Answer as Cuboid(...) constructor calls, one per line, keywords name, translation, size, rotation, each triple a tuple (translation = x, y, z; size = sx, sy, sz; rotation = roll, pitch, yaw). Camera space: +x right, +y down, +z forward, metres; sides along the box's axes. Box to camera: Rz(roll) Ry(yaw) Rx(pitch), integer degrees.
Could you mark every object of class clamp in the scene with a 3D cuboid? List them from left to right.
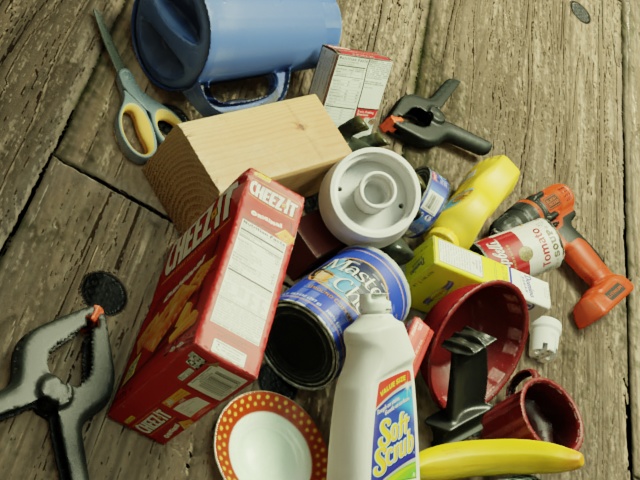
Cuboid(name="clamp", translation=(-0.226, 0.146, 0.918), size=(0.164, 0.036, 0.209), rotation=(39, 43, -10))
Cuboid(name="clamp", translation=(0.157, -0.153, 1.431), size=(0.171, 0.039, 0.120), rotation=(-22, 70, -38))

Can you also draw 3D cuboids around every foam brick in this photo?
Cuboid(name="foam brick", translation=(-0.008, 0.001, 1.180), size=(0.078, 0.053, 0.051), rotation=(-27, 79, -45))

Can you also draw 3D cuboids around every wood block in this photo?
Cuboid(name="wood block", translation=(-0.075, -0.085, 1.162), size=(0.205, 0.090, 0.091), rotation=(-20, 73, -44))

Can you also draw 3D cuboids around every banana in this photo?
Cuboid(name="banana", translation=(0.173, 0.235, 1.122), size=(0.197, 0.070, 0.037), rotation=(-5, 104, -8))

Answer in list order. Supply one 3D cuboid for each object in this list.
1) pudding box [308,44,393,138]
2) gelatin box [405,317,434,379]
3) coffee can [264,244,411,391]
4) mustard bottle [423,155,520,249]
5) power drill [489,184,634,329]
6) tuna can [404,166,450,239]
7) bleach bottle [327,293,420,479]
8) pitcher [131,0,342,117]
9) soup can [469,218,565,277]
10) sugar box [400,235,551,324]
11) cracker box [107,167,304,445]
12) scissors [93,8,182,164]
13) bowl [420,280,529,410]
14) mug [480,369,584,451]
Cuboid(name="pudding box", translation=(0.031, -0.176, 1.296), size=(0.089, 0.113, 0.039), rotation=(2, 23, -37))
Cuboid(name="gelatin box", translation=(0.075, 0.130, 1.127), size=(0.030, 0.089, 0.073), rotation=(39, 44, -7))
Cuboid(name="coffee can", translation=(0.015, 0.078, 1.108), size=(0.103, 0.103, 0.140), rotation=(52, 44, 4))
Cuboid(name="mustard bottle", translation=(0.177, -0.030, 1.316), size=(0.058, 0.096, 0.191), rotation=(47, 43, -3))
Cuboid(name="power drill", translation=(0.322, 0.022, 1.423), size=(0.184, 0.057, 0.188), rotation=(-27, 80, -43))
Cuboid(name="tuna can", translation=(0.118, -0.045, 1.288), size=(0.033, 0.086, 0.086), rotation=(32, 46, -18))
Cuboid(name="bleach bottle", translation=(0.048, 0.176, 1.018), size=(0.102, 0.068, 0.251), rotation=(3, 85, -43))
Cuboid(name="pitcher", translation=(-0.086, -0.237, 1.244), size=(0.145, 0.149, 0.242), rotation=(34, 31, 33))
Cuboid(name="soup can", translation=(0.242, 0.019, 1.324), size=(0.102, 0.068, 0.068), rotation=(-20, 72, -14))
Cuboid(name="sugar box", translation=(0.175, 0.060, 1.254), size=(0.176, 0.093, 0.048), rotation=(23, 49, -24))
Cuboid(name="cracker box", translation=(-0.104, 0.059, 0.983), size=(0.072, 0.164, 0.213), rotation=(31, 46, -20))
Cuboid(name="scissors", translation=(-0.197, -0.168, 1.179), size=(0.096, 0.016, 0.202), rotation=(9, 56, -36))
Cuboid(name="bowl", translation=(0.161, 0.112, 1.197), size=(0.161, 0.162, 0.055), rotation=(-5, 21, -40))
Cuboid(name="mug", translation=(0.234, 0.202, 1.207), size=(0.093, 0.082, 0.117), rotation=(17, 52, -29))
